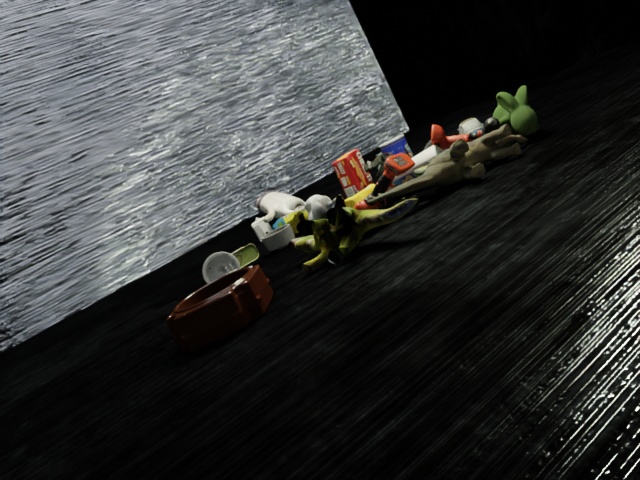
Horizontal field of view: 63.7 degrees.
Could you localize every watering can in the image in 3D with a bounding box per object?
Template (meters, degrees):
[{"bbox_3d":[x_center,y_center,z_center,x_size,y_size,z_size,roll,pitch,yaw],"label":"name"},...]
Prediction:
[{"bbox_3d":[-0.172,-0.132,2.129,0.226,0.103,0.350,18,19,33],"label":"watering can"}]

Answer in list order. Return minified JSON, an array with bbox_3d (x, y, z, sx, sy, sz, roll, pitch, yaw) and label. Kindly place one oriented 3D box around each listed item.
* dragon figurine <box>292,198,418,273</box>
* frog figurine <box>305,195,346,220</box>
[{"bbox_3d":[0.083,-0.034,1.205,0.407,0.122,0.245,-19,4,32],"label":"dragon figurine"},{"bbox_3d":[0.004,-0.074,1.466,0.160,0.124,0.135,16,-20,50],"label":"frog figurine"}]
